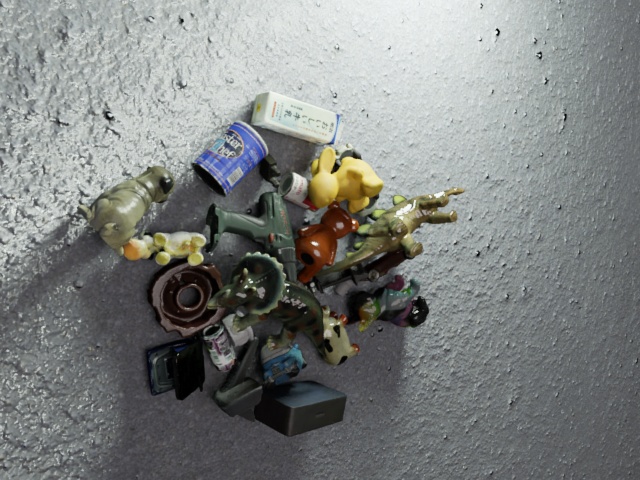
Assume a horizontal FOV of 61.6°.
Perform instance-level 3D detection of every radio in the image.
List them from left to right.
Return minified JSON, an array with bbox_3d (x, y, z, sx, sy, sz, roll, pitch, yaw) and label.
[{"bbox_3d":[-0.048,0.406,1.320,0.229,0.131,0.073,12,90,-53],"label":"radio"}]

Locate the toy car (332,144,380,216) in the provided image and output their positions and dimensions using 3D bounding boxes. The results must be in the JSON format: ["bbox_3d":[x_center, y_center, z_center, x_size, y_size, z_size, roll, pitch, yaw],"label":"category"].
[{"bbox_3d":[0.091,-0.156,1.409,0.073,0.056,0.201,-35,112,-17],"label":"toy car"}]

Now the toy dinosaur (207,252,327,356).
[{"bbox_3d":[-0.075,0.152,1.195,0.404,0.192,0.131,28,46,-35],"label":"toy dinosaur"}]

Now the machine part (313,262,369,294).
[{"bbox_3d":[0.052,0.095,1.399,0.139,0.084,0.039,-18,130,-5],"label":"machine part"}]

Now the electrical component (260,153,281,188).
[{"bbox_3d":[-0.123,-0.168,1.266,0.021,0.094,0.063,-22,145,-29],"label":"electrical component"}]

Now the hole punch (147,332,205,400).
[{"bbox_3d":[-0.320,0.285,1.201,0.116,0.092,0.142,-21,107,-67],"label":"hole punch"}]

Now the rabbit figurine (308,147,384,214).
[{"bbox_3d":[0.042,-0.139,1.281,0.173,0.122,0.162,-24,84,-31],"label":"rabbit figurine"}]

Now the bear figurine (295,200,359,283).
[{"bbox_3d":[0.000,-0.005,1.351,0.120,0.132,0.196,46,46,-10],"label":"bear figurine"}]

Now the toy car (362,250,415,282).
[{"bbox_3d":[0.176,0.068,1.471,0.202,0.089,0.053,-30,108,-27],"label":"toy car"}]

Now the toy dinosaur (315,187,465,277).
[{"bbox_3d":[0.189,-0.024,1.401,0.471,0.199,0.105,-31,112,-18],"label":"toy dinosaur"}]

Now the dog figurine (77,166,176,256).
[{"bbox_3d":[-0.366,-0.076,1.068,0.190,0.173,0.121,-40,127,-14],"label":"dog figurine"}]

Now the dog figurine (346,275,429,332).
[{"bbox_3d":[0.180,0.200,1.486,0.219,0.109,0.191,-32,115,-20],"label":"dog figurine"}]

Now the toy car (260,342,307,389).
[{"bbox_3d":[-0.103,0.292,1.307,0.109,0.161,0.103,-29,82,5],"label":"toy car"}]

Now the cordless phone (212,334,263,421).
[{"bbox_3d":[-0.171,0.315,1.256,0.088,0.147,0.184,26,77,-19],"label":"cordless phone"}]

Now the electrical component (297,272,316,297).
[{"bbox_3d":[-0.057,0.129,1.359,0.102,0.045,0.078,-30,113,-26],"label":"electrical component"}]

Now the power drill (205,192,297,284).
[{"bbox_3d":[-0.153,-0.004,1.227,0.207,0.086,0.232,2,71,-21],"label":"power drill"}]

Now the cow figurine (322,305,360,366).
[{"bbox_3d":[0.014,0.244,1.401,0.127,0.086,0.194,-37,115,-29],"label":"cow figurine"}]

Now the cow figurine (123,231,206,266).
[{"bbox_3d":[-0.332,0.011,1.153,0.167,0.098,0.068,2,101,-13],"label":"cow figurine"}]

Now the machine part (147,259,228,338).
[{"bbox_3d":[-0.296,0.126,1.203,0.179,0.056,0.179,-4,98,-31],"label":"machine part"}]
